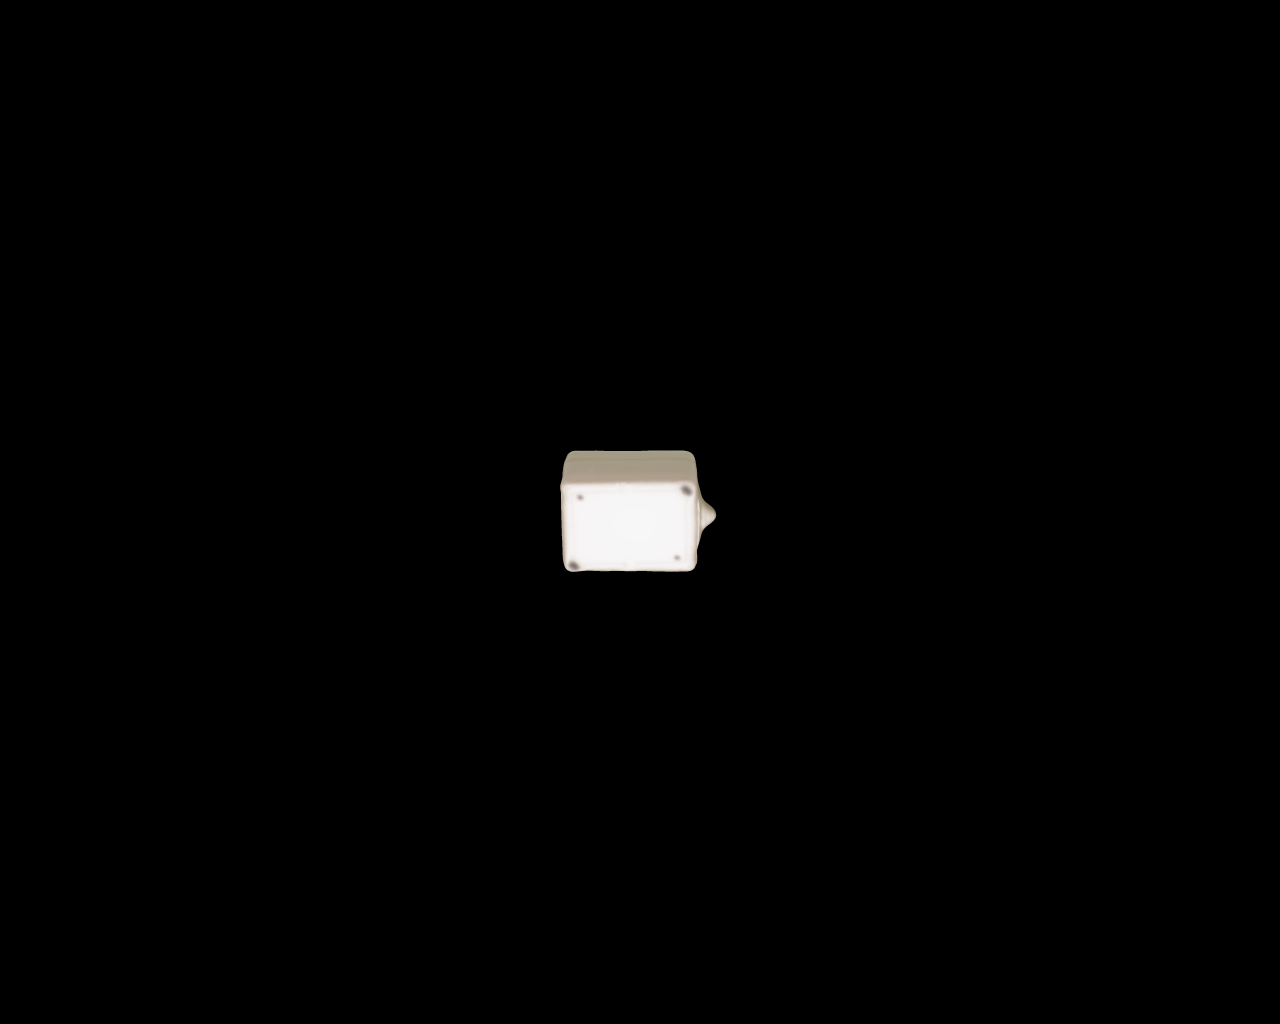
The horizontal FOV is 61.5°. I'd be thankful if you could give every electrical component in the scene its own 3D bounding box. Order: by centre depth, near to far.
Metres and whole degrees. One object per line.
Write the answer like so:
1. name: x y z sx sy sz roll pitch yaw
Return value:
1. electrical component: 0.001 -0.003 0.650 0.096 0.061 0.061 0 25 0
